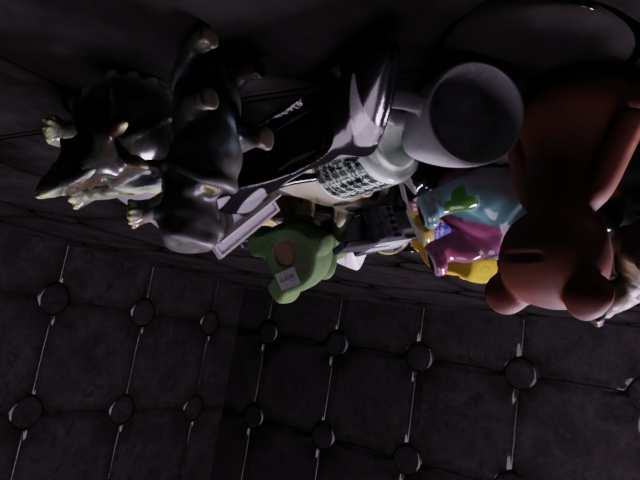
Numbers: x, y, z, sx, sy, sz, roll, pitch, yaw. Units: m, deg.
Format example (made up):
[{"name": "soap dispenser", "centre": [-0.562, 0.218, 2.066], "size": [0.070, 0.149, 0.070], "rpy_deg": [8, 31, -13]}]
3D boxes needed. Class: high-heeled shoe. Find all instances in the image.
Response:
[{"name": "high-heeled shoe", "centre": [-0.039, -0.092, 0.466], "size": [0.145, 0.086, 0.248], "rpy_deg": [-6, 159, -22]}]

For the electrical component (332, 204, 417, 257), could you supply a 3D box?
[{"name": "electrical component", "centre": [0.066, -0.011, 0.678], "size": [0.119, 0.048, 0.075], "rpy_deg": [-6, 163, -28]}]

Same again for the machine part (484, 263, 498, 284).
[{"name": "machine part", "centre": [0.387, 0.039, 0.959], "size": [0.202, 0.087, 0.201], "rpy_deg": [2, 168, 26]}]

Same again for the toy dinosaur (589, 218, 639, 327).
[{"name": "toy dinosaur", "centre": [0.392, 0.019, 0.629], "size": [0.199, 0.105, 0.471], "rpy_deg": [-25, 170, 24]}]

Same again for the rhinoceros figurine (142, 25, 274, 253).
[{"name": "rhinoceros figurine", "centre": [-0.100, -0.083, 0.445], "size": [0.112, 0.190, 0.073], "rpy_deg": [-23, 148, 36]}]

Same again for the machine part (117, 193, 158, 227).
[{"name": "machine part", "centre": [-0.258, -0.068, 0.850], "size": [0.079, 0.079, 0.243], "rpy_deg": [3, 152, 31]}]

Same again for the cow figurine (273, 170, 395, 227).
[{"name": "cow figurine", "centre": [0.011, -0.074, 0.670], "size": [0.195, 0.085, 0.127], "rpy_deg": [13, 165, -30]}]

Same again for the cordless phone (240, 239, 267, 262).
[{"name": "cordless phone", "centre": [-0.153, -0.028, 1.139], "size": [0.184, 0.088, 0.147], "rpy_deg": [28, 162, -29]}]

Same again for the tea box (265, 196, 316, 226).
[{"name": "tea box", "centre": [-0.079, -0.061, 0.862], "size": [0.098, 0.068, 0.169], "rpy_deg": [5, 168, 20]}]

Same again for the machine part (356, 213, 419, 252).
[{"name": "machine part", "centre": [0.118, -0.024, 0.939], "size": [0.139, 0.039, 0.084], "rpy_deg": [29, 156, -15]}]

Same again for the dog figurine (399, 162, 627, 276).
[{"name": "dog figurine", "centre": [0.205, -0.050, 0.573], "size": [0.219, 0.192, 0.108], "rpy_deg": [-14, 126, 3]}]

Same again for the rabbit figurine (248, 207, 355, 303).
[{"name": "rabbit figurine", "centre": [-0.002, -0.002, 0.817], "size": [0.159, 0.121, 0.170], "rpy_deg": [-35, 173, 31]}]

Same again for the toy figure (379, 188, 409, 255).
[{"name": "toy figure", "centre": [0.114, -0.029, 0.809], "size": [0.082, 0.089, 0.180], "rpy_deg": [17, 171, -7]}]

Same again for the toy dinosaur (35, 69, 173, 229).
[{"name": "toy dinosaur", "centre": [-0.187, -0.092, 0.672], "size": [0.192, 0.131, 0.404], "rpy_deg": [-8, 175, 20]}]

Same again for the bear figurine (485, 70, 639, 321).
[{"name": "bear figurine", "centre": [0.211, -0.029, 0.426], "size": [0.132, 0.196, 0.120], "rpy_deg": [13, 166, -25]}]

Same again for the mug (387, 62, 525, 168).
[{"name": "mug", "centre": [0.100, -0.099, 0.464], "size": [0.110, 0.080, 0.107], "rpy_deg": [5, 179, -9]}]

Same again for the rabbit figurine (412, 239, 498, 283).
[{"name": "rabbit figurine", "centre": [0.242, 0.008, 0.845], "size": [0.173, 0.122, 0.162], "rpy_deg": [-7, 172, -30]}]
